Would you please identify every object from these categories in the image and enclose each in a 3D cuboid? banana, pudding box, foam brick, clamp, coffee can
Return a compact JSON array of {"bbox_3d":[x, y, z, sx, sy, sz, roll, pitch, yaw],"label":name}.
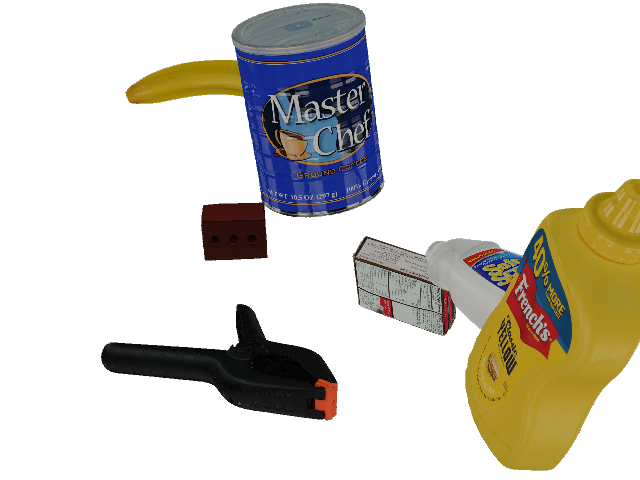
[{"bbox_3d":[-0.110,-0.165,1.139,0.198,0.037,0.069,9,46,18],"label":"banana"},{"bbox_3d":[0.095,0.051,1.194,0.114,0.039,0.090,17,-38,22],"label":"pudding box"},{"bbox_3d":[-0.104,-0.011,1.288,0.078,0.053,0.051,-3,28,-1],"label":"foam brick"},{"bbox_3d":[-0.059,0.102,0.908,0.210,0.036,0.164,13,21,36],"label":"clamp"},{"bbox_3d":[-0.008,-0.104,0.840,0.103,0.140,0.103,-7,28,4],"label":"coffee can"}]

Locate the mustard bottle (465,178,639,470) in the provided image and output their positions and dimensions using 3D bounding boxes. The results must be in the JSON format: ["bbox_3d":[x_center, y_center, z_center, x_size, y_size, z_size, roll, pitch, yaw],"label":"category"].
[{"bbox_3d":[0.137,0.040,0.591,0.058,0.096,0.192,6,-44,-12],"label":"mustard bottle"}]

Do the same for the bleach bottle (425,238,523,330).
[{"bbox_3d":[0.169,0.049,1.012,0.102,0.068,0.251,-15,21,-22],"label":"bleach bottle"}]
